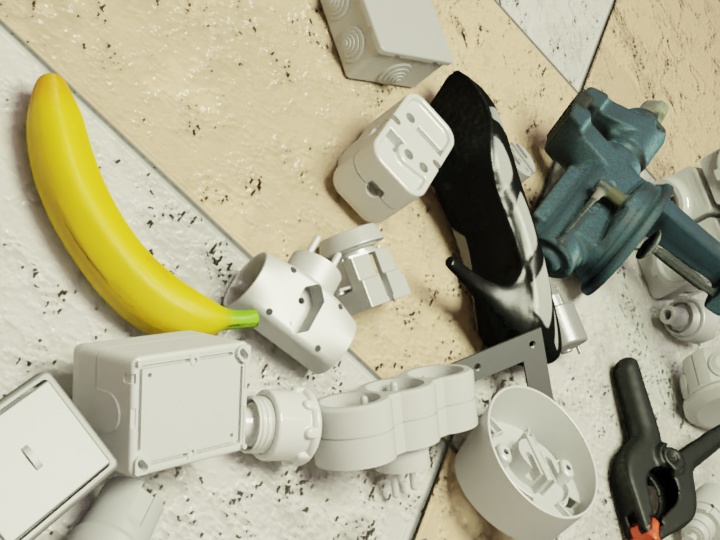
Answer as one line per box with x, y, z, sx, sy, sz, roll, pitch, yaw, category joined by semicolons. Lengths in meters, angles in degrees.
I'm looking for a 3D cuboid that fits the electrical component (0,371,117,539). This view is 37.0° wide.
-0.172;0.101;0.508;0.061;0.061;0.096;54;41;-4;electrical component

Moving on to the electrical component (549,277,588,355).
0.158;0.035;0.888;0.040;0.040;0.078;-5;69;-46;electrical component

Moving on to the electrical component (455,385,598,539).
0.117;0.138;0.752;0.099;0.064;0.099;27;28;-16;electrical component

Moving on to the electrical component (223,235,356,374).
-0.037;0.014;0.700;0.077;0.043;0.079;39;62;-20;electrical component

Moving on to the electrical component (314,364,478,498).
0.026;0.111;0.705;0.138;0.052;0.073;-11;98;-47;electrical component

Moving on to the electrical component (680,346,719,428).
0.335;0.108;0.987;0.080;0.080;0.051;26;44;-31;electrical component

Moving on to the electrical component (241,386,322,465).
-0.057;0.092;0.640;0.062;0.048;0.048;7;61;-33;electrical component

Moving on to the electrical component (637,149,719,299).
0.347;-0.054;1.017;0.060;0.186;0.105;2;65;-44;electrical component

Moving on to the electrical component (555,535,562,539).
0.140;0.220;0.745;0.138;0.052;0.073;12;58;-39;electrical component

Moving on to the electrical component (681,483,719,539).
0.292;0.211;0.909;0.078;0.040;0.040;-27;85;-49;electrical component

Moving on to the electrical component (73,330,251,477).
-0.105;0.068;0.586;0.096;0.061;0.061;-5;100;-50;electrical component

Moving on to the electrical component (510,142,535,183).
0.121;-0.083;0.920;0.040;0.046;0.040;28;44;-31;electrical component

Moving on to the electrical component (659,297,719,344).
0.312;0.047;1.030;0.062;0.043;0.043;12;58;-38;electrical component

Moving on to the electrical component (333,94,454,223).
0.023;-0.082;0.815;0.053;0.059;0.095;46;42;-13;electrical component

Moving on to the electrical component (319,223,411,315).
0.000;0.000;0.753;0.066;0.048;0.055;-17;86;-48;electrical component

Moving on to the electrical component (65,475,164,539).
-0.125;0.134;0.551;0.040;0.040;0.046;43;37;-16;electrical component

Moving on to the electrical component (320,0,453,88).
0.020;-0.202;0.895;0.100;0.048;0.099;-2;67;-45;electrical component
